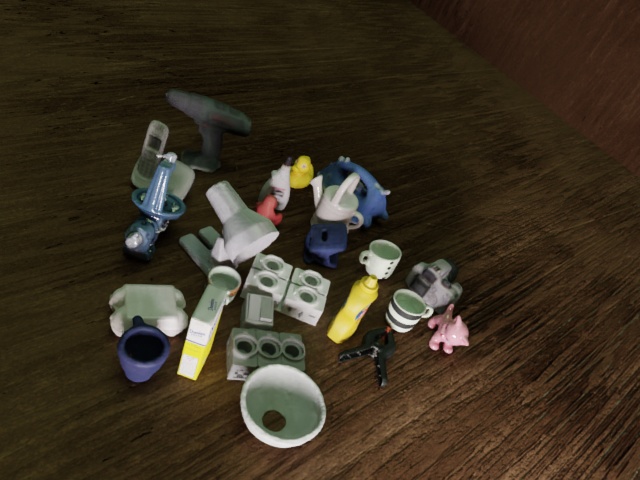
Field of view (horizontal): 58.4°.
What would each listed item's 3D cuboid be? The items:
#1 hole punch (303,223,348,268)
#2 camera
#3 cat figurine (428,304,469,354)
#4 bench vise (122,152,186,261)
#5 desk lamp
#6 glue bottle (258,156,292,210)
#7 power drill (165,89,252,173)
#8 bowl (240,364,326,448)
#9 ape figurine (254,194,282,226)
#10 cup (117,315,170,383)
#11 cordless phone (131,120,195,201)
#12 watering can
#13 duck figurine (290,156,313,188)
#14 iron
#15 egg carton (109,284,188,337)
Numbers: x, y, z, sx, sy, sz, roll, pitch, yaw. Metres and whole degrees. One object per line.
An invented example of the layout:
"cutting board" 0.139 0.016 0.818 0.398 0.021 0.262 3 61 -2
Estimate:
"hole punch" 0.013 0.005 1.465 0.101 0.091 0.108 16 41 -12
"camera" 0.324 0.104 1.517 0.143 0.100 0.137 45 43 21
"cat figurine" 0.317 0.213 1.384 0.067 0.117 0.128 17 41 -11
"bench vise" -0.352 -0.071 1.252 0.122 0.219 0.207 10 43 -18
"desk lamp" -0.205 -0.013 1.273 0.203 0.213 0.118 44 43 20
"glue bottle" -0.105 -0.153 1.506 0.078 0.173 0.037 6 44 -22
"power drill" -0.306 -0.285 1.514 0.230 0.208 0.075 7 44 -22
"bowl" -0.078 0.326 1.088 0.168 0.074 0.167 15 41 -13
"ape figurine" -0.134 -0.078 1.475 0.077 0.092 0.076 41 42 17
"cup" -0.334 0.209 1.062 0.092 0.095 0.117 -4 49 -31
"cordless phone" -0.373 -0.190 1.395 0.147 0.185 0.094 24 40 -3
"watering can" 0.044 -0.103 1.517 0.173 0.194 0.101 24 40 -3
"duck figurine" -0.052 -0.206 1.659 0.077 0.086 0.105 39 42 15
"iron" 0.095 -0.159 1.644 0.119 0.141 0.257 -23 60 -42
"egg carton" -0.343 0.142 1.147 0.151 0.069 0.107 3 45 -26
